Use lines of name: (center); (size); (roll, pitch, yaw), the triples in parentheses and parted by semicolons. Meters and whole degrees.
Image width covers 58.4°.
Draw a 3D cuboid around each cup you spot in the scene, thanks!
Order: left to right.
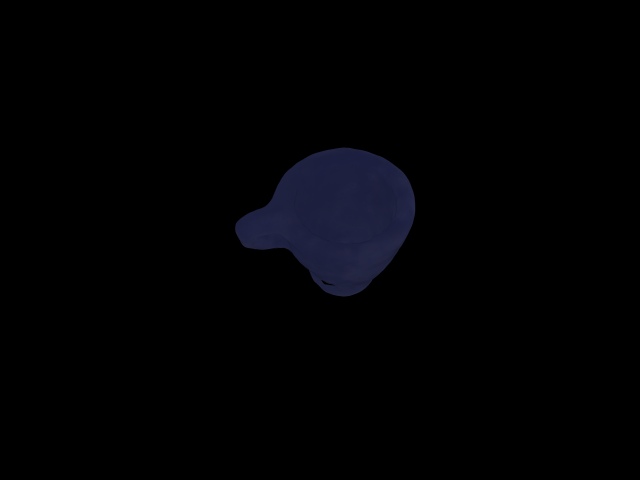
cup: (0.004, 0.001, 0.400); (0.118, 0.095, 0.091); (-14, 57, -9)
